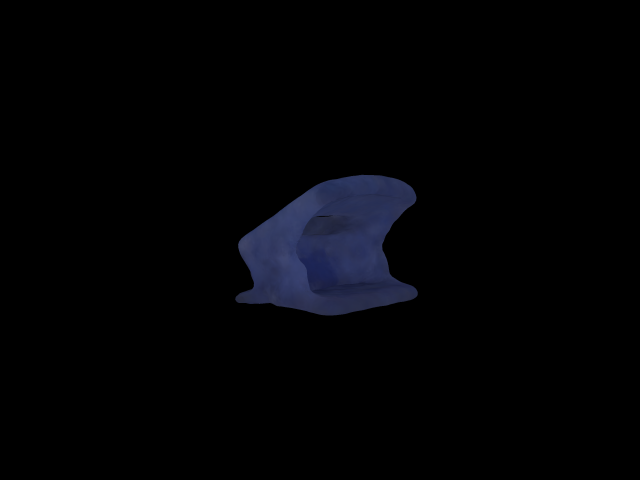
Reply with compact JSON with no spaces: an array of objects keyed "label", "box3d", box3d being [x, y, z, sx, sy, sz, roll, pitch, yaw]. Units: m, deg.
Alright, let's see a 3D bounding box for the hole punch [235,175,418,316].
[{"label":"hole punch","box3d":[0.004,0.001,0.400,0.100,0.091,0.109,4,6,44]}]
